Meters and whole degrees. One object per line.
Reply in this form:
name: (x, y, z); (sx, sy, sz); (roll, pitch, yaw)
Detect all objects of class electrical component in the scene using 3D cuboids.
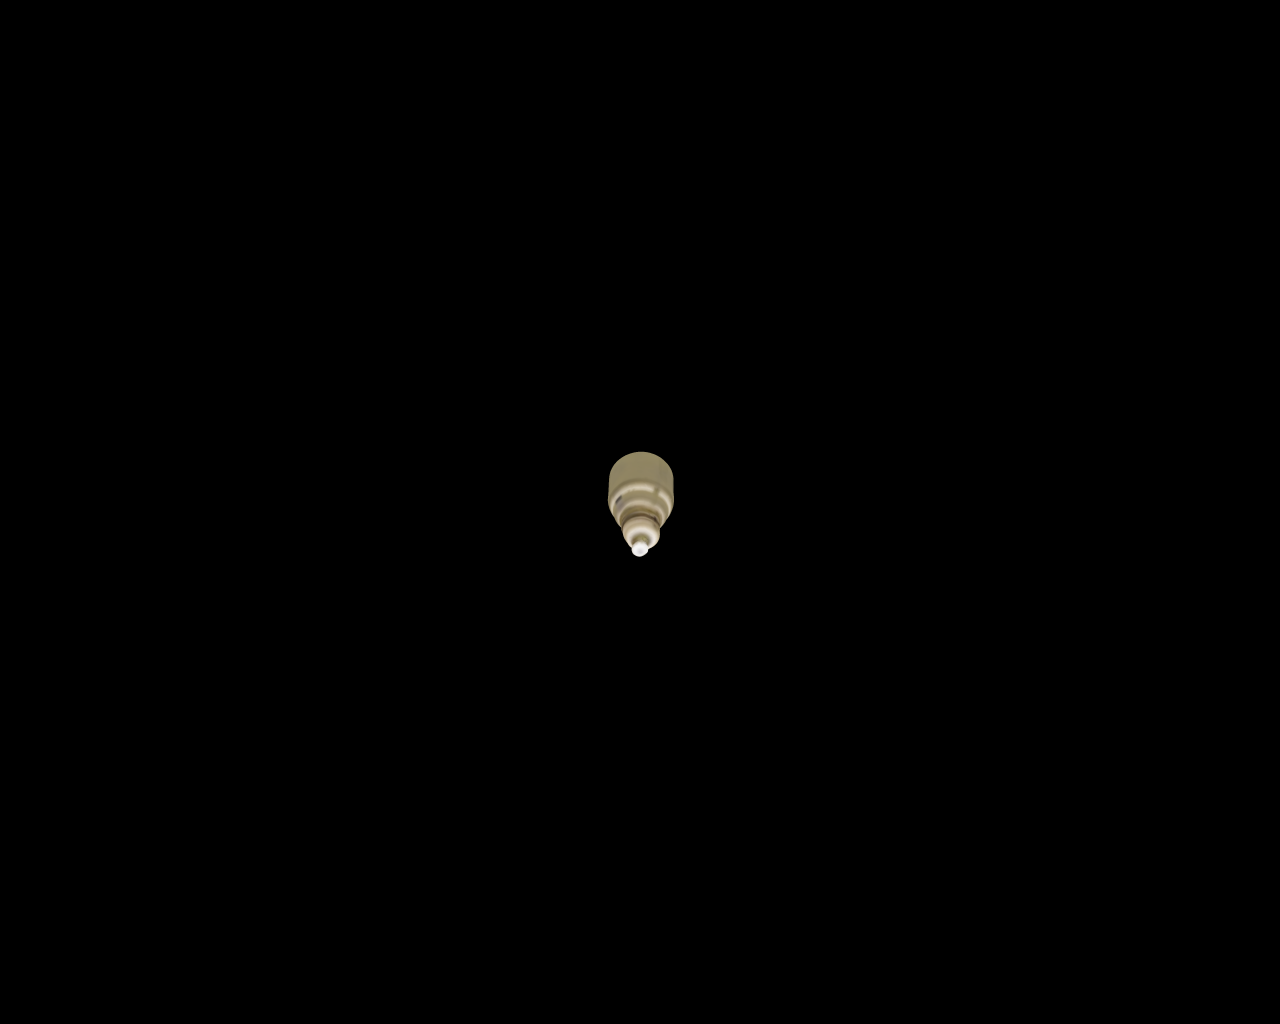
electrical component: (0.001, -0.003, 0.650); (0.040, 0.040, 0.078); (0, 41, 0)
